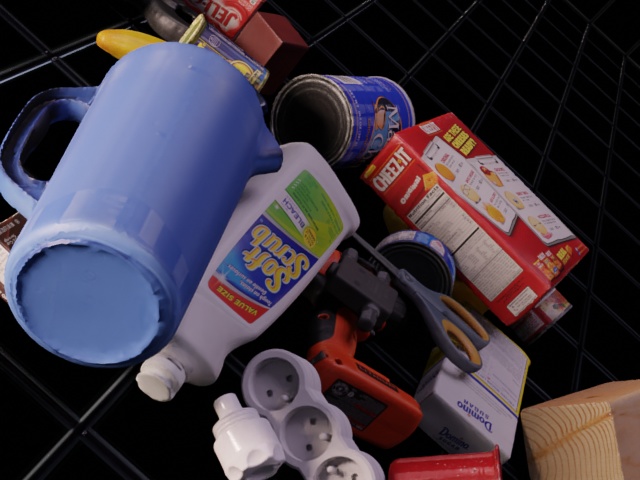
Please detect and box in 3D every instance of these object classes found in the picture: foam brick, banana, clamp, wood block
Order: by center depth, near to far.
[{"bbox_3d":[0.285,0.190,1.035,0.205,0.091,0.090,-1,80,-53],"label":"wood block"},{"bbox_3d":[-0.130,-0.157,1.064,0.197,0.037,0.069,36,26,-14],"label":"banana"},{"bbox_3d":[-0.158,-0.243,1.134,0.171,0.039,0.120,43,30,19],"label":"clamp"},{"bbox_3d":[-0.061,-0.205,1.179,0.051,0.078,0.053,-5,54,-53],"label":"foam brick"}]

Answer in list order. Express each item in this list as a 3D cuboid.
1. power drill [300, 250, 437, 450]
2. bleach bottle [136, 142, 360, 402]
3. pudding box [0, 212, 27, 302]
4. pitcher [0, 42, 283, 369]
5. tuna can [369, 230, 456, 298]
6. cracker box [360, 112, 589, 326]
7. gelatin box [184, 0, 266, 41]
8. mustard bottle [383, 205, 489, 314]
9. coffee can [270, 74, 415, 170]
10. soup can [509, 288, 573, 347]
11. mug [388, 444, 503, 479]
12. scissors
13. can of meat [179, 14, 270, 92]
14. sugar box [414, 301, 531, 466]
[{"bbox_3d":[0.040,0.090,0.923,0.184,0.057,0.187,28,28,-20],"label":"power drill"},{"bbox_3d":[-0.059,0.032,0.820,0.102,0.068,0.250,57,42,-23],"label":"bleach bottle"},{"bbox_3d":[-0.180,0.016,0.752,0.090,0.039,0.113,43,28,-2],"label":"pudding box"},{"bbox_3d":[-0.131,-0.030,0.720,0.145,0.149,0.242,57,24,-24],"label":"pitcher"},{"bbox_3d":[0.087,0.034,1.029,0.086,0.086,0.033,41,26,-5],"label":"tuna can"},{"bbox_3d":[0.162,-0.025,1.098,0.214,0.072,0.164,46,29,10],"label":"cracker box"},{"bbox_3d":[-0.116,-0.275,1.210,0.089,0.073,0.030,40,29,-7],"label":"gelatin box"},{"bbox_3d":[0.115,-0.002,1.146,0.096,0.058,0.192,18,37,-35],"label":"mustard bottle"},{"bbox_3d":[0.027,-0.127,1.157,0.103,0.103,0.140,52,29,16],"label":"coffee can"},{"bbox_3d":[0.221,0.059,1.189,0.102,0.069,0.068,47,28,10],"label":"soup can"},{"bbox_3d":[0.096,0.204,0.791,0.117,0.081,0.093,64,22,-64],"label":"mug"},{"bbox_3d":[0.082,0.052,0.955,0.201,0.016,0.096,35,27,-24],"label":"scissors"},{"bbox_3d":[-0.109,-0.146,1.006,0.084,0.102,0.057,36,11,-18],"label":"can of meat"},{"bbox_3d":[0.143,0.137,1.003,0.093,0.048,0.176,42,31,-3],"label":"sugar box"}]
